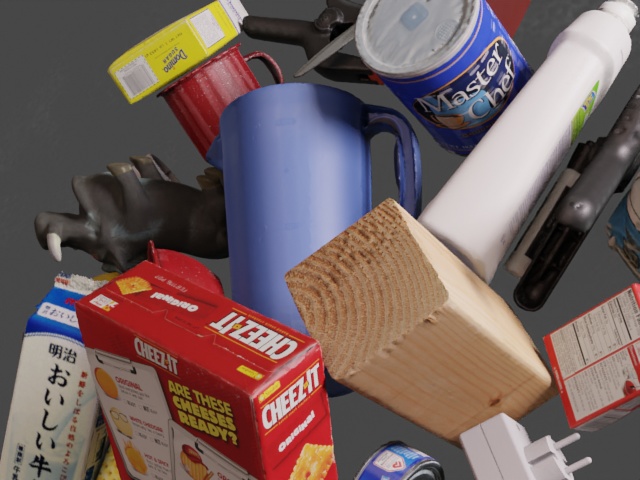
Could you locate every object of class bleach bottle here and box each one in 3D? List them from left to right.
[{"bbox_3d":[0.169,-0.083,0.831,0.068,0.102,0.250,33,78,15],"label":"bleach bottle"}]

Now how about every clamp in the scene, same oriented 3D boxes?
[{"bbox_3d":[0.015,-0.210,1.014,0.172,0.039,0.120,38,90,31],"label":"clamp"},{"bbox_3d":[0.208,-0.054,0.763,0.036,0.164,0.210,32,77,11],"label":"clamp"}]

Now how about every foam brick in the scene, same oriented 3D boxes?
[{"bbox_3d":[0.136,-0.209,0.912,0.051,0.078,0.053,23,79,38],"label":"foam brick"}]

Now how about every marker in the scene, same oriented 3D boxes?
[{"bbox_3d":[0.182,-0.025,0.832,0.020,0.020,0.121,29,85,38],"label":"marker"}]

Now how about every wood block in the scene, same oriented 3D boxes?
[{"bbox_3d":[0.077,0.067,0.735,0.091,0.205,0.090,-37,53,12],"label":"wood block"}]

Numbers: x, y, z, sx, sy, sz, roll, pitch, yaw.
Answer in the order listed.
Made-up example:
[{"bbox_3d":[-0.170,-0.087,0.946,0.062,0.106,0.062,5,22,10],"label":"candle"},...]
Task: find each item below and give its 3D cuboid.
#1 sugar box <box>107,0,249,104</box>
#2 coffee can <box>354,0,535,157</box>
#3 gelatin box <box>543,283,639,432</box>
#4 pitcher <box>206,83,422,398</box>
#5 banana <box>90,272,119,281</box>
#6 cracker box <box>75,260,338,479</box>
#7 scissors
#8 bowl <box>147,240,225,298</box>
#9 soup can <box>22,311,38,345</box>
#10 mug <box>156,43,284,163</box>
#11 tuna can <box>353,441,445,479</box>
[{"bbox_3d":[-0.130,-0.188,1.027,0.093,0.048,0.176,-27,11,19],"label":"sugar box"},{"bbox_3d":[0.105,-0.143,0.860,0.103,0.140,0.103,-14,61,26],"label":"coffee can"},{"bbox_3d":[0.205,0.083,0.743,0.089,0.030,0.073,-39,50,38],"label":"gelatin box"},{"bbox_3d":[-0.006,0.001,0.875,0.149,0.144,0.243,-40,48,54],"label":"pitcher"},{"bbox_3d":[-0.158,0.067,0.991,0.198,0.037,0.069,30,84,38],"label":"banana"},{"bbox_3d":[-0.068,0.137,0.719,0.164,0.214,0.072,21,42,35],"label":"cracker box"},{"bbox_3d":[0.071,-0.202,0.962,0.096,0.016,0.201,29,71,30],"label":"scissors"},{"bbox_3d":[-0.106,0.078,0.874,0.055,0.162,0.162,-6,57,-12],"label":"bowl"},{"bbox_3d":[-0.224,0.111,0.992,0.068,0.068,0.102,-51,52,2],"label":"soup can"},{"bbox_3d":[-0.083,-0.131,1.000,0.117,0.081,0.093,-37,10,-25],"label":"mug"},{"bbox_3d":[0.053,0.191,0.768,0.034,0.086,0.086,22,80,35],"label":"tuna can"}]
